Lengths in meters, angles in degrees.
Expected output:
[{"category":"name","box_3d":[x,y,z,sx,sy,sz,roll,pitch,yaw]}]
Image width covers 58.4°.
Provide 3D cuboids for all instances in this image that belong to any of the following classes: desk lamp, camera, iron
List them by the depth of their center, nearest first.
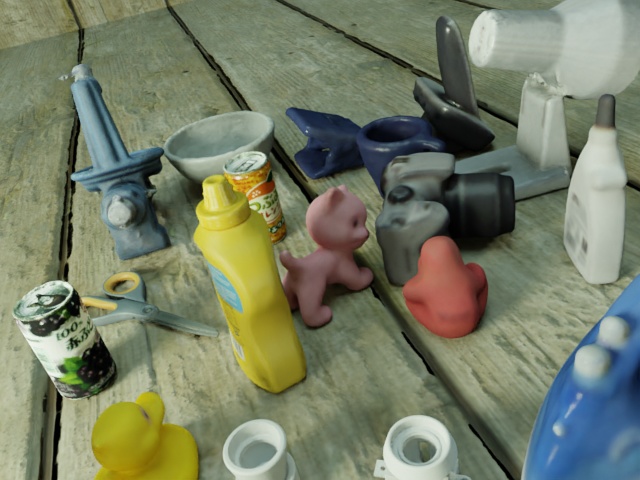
[{"category":"iron","box_3d":[0.224,0.068,0.383,0.259,0.142,0.118,-29,37,-24]},{"category":"camera","box_3d":[0.133,-0.035,0.602,0.136,0.101,0.143,-2,35,15]},{"category":"desk lamp","box_3d":[0.251,-0.166,0.656,0.203,0.214,0.117,-16,34,-6]}]

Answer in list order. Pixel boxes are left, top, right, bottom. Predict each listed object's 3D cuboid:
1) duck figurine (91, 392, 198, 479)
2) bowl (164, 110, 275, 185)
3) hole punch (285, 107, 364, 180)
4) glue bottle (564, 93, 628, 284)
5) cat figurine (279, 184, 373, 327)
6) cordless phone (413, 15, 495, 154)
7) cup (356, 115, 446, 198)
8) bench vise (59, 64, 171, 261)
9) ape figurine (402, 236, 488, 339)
[{"category":"duck figurine","box_3d":[-0.137,0.160,0.414,0.077,0.086,0.104,1,36,19]},{"category":"bowl","box_3d":[-0.140,-0.126,0.849,0.167,0.075,0.167,-8,34,6]},{"category":"hole punch","box_3d":[0.010,-0.153,0.826,0.101,0.091,0.108,-20,34,-11]},{"category":"glue bottle","box_3d":[0.252,-0.048,0.517,0.037,0.173,0.078,-8,34,7]},{"category":"cat figurine","box_3d":[0.005,0.002,0.573,0.067,0.118,0.128,19,44,38]},{"category":"cordless phone","box_3d":[0.178,-0.224,0.791,0.094,0.185,0.147,-15,33,-3]},{"category":"cup","box_3d":[0.106,-0.092,0.700,0.117,0.095,0.092,21,46,40]},{"category":"bench vise","box_3d":[-0.246,-0.101,0.714,0.122,0.220,0.206,-29,37,-23]},{"category":"ape figurine","box_3d":[0.112,0.036,0.512,0.077,0.092,0.076,-6,34,10]}]
